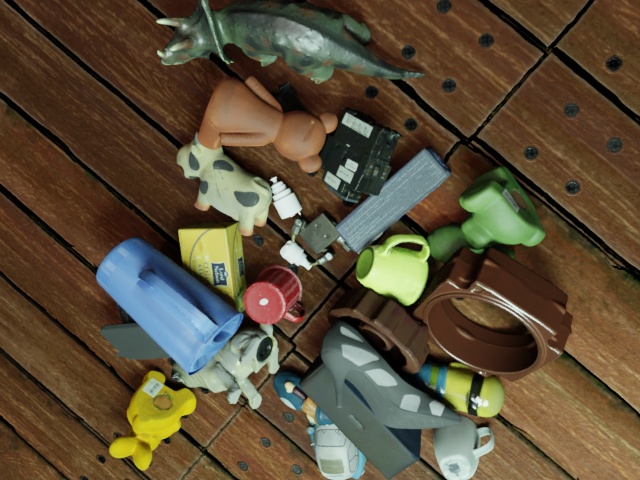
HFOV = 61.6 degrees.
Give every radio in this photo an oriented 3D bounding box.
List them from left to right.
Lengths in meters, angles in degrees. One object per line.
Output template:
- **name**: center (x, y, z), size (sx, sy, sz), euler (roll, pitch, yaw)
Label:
- **radio**: center (0.078, 0.286, 0.946), size (0.073, 0.131, 0.229), euler (-42, 91, 21)

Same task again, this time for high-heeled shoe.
- **high-heeled shoe**: center (0.116, 0.220, 0.877), size (0.249, 0.145, 0.086), euler (16, 144, -17)

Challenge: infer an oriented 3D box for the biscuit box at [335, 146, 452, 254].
- **biscuit box**: center (0.120, -0.066, 0.884), size (0.202, 0.059, 0.063), euler (-41, 90, 21)

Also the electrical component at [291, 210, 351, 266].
- **electrical component**: center (-0.002, -0.004, 0.940), size (0.078, 0.045, 0.102), euler (-34, 93, 21)

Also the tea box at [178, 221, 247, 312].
- **tea box**: center (-0.195, 0.054, 0.993), size (0.098, 0.068, 0.169), euler (-2, 102, 16)

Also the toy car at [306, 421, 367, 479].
- **toy car**: center (0.029, 0.386, 1.001), size (0.109, 0.103, 0.161), euler (-4, 101, 17)

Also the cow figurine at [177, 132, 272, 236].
- **cow figurine**: center (-0.169, -0.109, 0.934), size (0.195, 0.085, 0.127), euler (32, 118, 15)

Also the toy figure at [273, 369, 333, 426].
- **toy figure**: center (-0.022, 0.294, 0.986), size (0.155, 0.064, 0.057), euler (28, 105, 39)

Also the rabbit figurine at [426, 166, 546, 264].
- **rabbit figurine**: center (0.254, -0.012, 0.853), size (0.159, 0.121, 0.170), euler (47, 128, -8)

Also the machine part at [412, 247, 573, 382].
- **machine part**: center (0.260, 0.119, 0.831), size (0.201, 0.087, 0.201), euler (32, 144, 4)

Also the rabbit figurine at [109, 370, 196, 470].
- **rabbit figurine**: center (-0.342, 0.380, 1.085), size (0.122, 0.162, 0.173), euler (27, 127, -6)

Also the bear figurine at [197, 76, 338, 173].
- **bear figurine**: center (-0.083, -0.181, 0.856), size (0.196, 0.132, 0.120), euler (20, 81, -15)

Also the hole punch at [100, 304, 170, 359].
- **hole punch**: center (-0.351, 0.175, 1.066), size (0.142, 0.092, 0.115), euler (-8, 131, 14)

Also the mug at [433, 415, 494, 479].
- **mug**: center (0.250, 0.365, 0.934), size (0.110, 0.107, 0.080), euler (-17, 100, 20)

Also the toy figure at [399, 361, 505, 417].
- **toy figure**: center (0.222, 0.255, 0.923), size (0.180, 0.089, 0.082), euler (9, 113, 10)

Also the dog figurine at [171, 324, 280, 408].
- **dog figurine**: center (-0.187, 0.216, 1.028), size (0.191, 0.121, 0.172), euler (16, 65, 33)

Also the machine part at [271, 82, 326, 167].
- **machine part**: center (-0.039, -0.196, 0.906), size (0.084, 0.039, 0.138), euler (-22, 99, 24)

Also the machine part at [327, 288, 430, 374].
- **machine part**: center (0.098, 0.151, 0.898), size (0.179, 0.056, 0.179), euler (30, 153, 17)

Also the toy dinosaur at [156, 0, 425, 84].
- **toy dinosaur**: center (-0.047, -0.303, 0.800), size (0.405, 0.192, 0.131), euler (12, 108, 13)

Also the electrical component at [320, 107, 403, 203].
- **electrical component**: center (0.058, -0.131, 0.858), size (0.115, 0.058, 0.134), euler (45, 117, 44)
